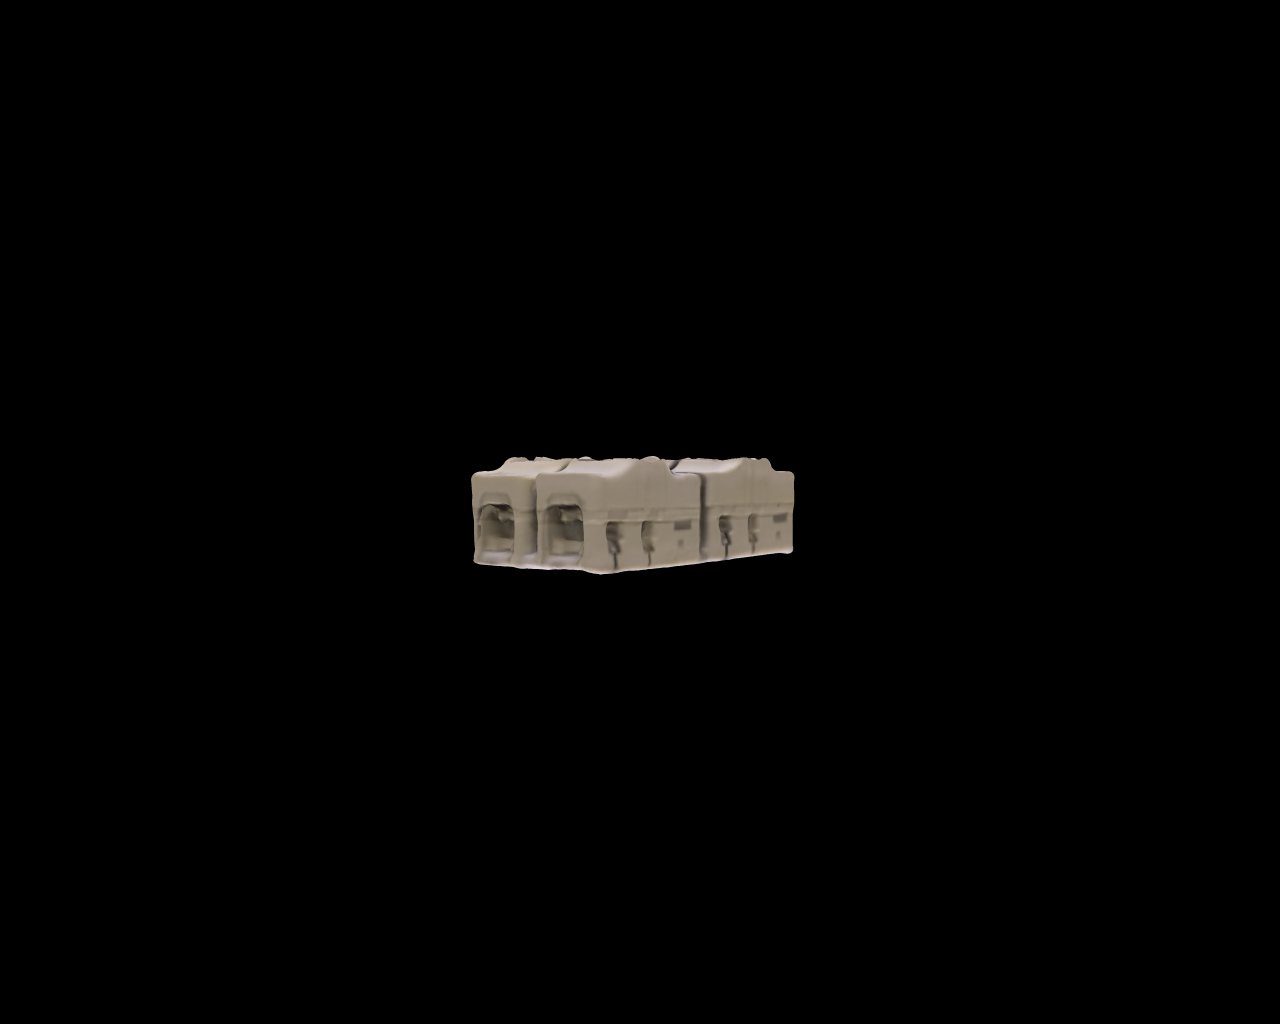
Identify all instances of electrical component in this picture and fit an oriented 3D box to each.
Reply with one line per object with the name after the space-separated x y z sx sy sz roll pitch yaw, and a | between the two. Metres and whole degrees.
0.001 -0.003 0.650 0.105 0.060 0.186 2 3 43 | electrical component
